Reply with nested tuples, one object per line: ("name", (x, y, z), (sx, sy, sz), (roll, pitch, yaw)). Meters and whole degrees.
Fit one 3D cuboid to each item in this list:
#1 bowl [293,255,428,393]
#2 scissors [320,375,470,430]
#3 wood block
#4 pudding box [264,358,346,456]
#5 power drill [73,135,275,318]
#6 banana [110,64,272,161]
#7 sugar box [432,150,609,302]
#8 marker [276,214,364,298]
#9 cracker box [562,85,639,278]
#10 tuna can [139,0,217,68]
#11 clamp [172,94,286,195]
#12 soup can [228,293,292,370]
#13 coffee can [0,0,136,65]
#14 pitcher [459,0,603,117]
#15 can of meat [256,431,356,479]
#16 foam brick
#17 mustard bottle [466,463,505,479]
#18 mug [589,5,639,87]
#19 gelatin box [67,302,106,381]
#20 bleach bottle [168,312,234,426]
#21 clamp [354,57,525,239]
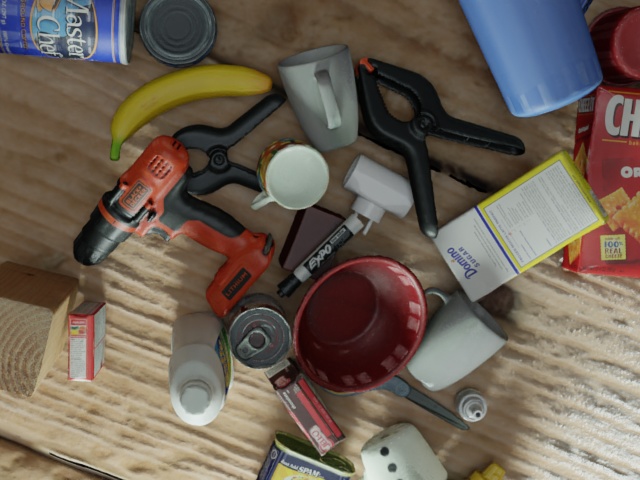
("bowl", (0.036, 0.085, 1.182), (0.161, 0.055, 0.162), (-8, 111, -21))
("scissors", (0.076, 0.182, 1.251), (0.096, 0.016, 0.201), (-42, 98, 2))
("wood block", (-0.315, 0.086, 1.110), (0.090, 0.206, 0.090), (15, 95, -7))
("pudding box", (-0.018, 0.184, 1.194), (0.039, 0.113, 0.090), (-34, 98, -4))
("power drill", (-0.158, 0.002, 1.177), (0.187, 0.057, 0.185), (37, 114, -13))
("banana", (-0.153, -0.155, 1.179), (0.197, 0.037, 0.069), (-26, 83, -5))
("sugar box", (0.222, -0.015, 1.193), (0.176, 0.048, 0.093), (-33, 84, 22))
("marker", (-0.001, 0.019, 1.171), (0.121, 0.020, 0.020), (-44, 98, 0))
("cracker box", (0.374, -0.063, 1.221), (0.164, 0.072, 0.214), (5, 95, -5))
("tuna can", (-0.156, -0.234, 1.175), (0.086, 0.034, 0.086), (0, 95, -5))
("clamp", (-0.108, -0.103, 1.191), (0.171, 0.039, 0.120), (-1, 97, -9))
("soup can", (-0.068, 0.099, 1.185), (0.068, 0.102, 0.068), (-1, 96, -5))
("coffee can", (-0.270, -0.243, 1.130), (0.140, 0.103, 0.103), (4, 96, -5))
("pitcher", (0.226, -0.267, 1.161), (0.149, 0.144, 0.243), (-16, 104, 35))
("can of meat", (-0.022, 0.281, 1.234), (0.102, 0.057, 0.084), (24, 95, -7))
("foam brick", (-0.008, 0.001, 1.205), (0.053, 0.051, 0.078), (22, 94, -10))
("mustard bottle", (0.156, 0.344, 1.255), (0.096, 0.058, 0.191), (35, 92, -7))
("mug", (0.361, -0.211, 1.198), (0.117, 0.081, 0.093), (43, 91, -8))
("gelatin box", (-0.258, 0.110, 1.177), (0.030, 0.089, 0.073), (2, 96, -3))
("bleach bottle", (-0.125, 0.143, 1.110), (0.068, 0.251, 0.102), (-8, 97, -4))
("clamp", (0.109, -0.114, 1.192), (0.210, 0.036, 0.164), (41, 70, -1))
